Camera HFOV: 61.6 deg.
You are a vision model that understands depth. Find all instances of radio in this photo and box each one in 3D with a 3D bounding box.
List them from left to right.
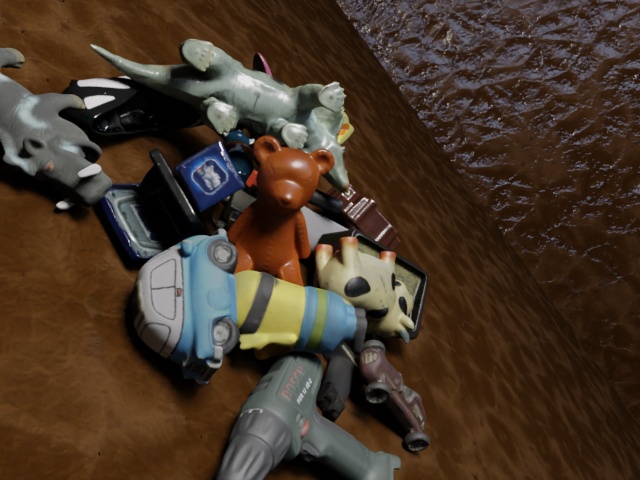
[{"bbox_3d":[0.088,0.082,0.898,0.229,0.073,0.131,28,67,-41],"label":"radio"}]

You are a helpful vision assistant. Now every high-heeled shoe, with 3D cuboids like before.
[{"bbox_3d":[-0.225,-0.174,0.732,0.248,0.086,0.145,-1,33,-39],"label":"high-heeled shoe"}]

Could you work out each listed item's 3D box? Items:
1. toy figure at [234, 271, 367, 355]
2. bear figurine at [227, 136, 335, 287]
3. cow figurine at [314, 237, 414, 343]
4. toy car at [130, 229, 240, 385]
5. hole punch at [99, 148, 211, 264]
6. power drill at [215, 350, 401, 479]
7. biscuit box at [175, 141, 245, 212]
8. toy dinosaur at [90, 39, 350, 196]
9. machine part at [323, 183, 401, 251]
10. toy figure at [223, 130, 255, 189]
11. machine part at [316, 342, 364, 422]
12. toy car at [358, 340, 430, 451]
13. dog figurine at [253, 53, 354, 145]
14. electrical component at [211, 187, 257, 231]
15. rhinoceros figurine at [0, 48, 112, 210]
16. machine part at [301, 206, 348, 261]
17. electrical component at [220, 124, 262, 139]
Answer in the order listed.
[{"bbox_3d":[-0.032,0.089,0.649,0.180,0.089,0.082,8,-3,-7],"label":"toy figure"},{"bbox_3d":[-0.053,-0.024,0.700,0.120,0.195,0.132,14,33,-14],"label":"bear figurine"},{"bbox_3d":[0.073,0.079,0.769,0.194,0.086,0.127,22,65,-48],"label":"cow figurine"},{"bbox_3d":[-0.146,0.067,0.565,0.103,0.109,0.162,9,55,-25],"label":"toy car"},{"bbox_3d":[-0.192,-0.030,0.641,0.142,0.092,0.115,55,-5,13],"label":"hole punch"},{"bbox_3d":[-0.006,0.240,0.590,0.207,0.086,0.232,39,24,-9],"label":"power drill"},{"bbox_3d":[-0.141,-0.079,0.684,0.059,0.063,0.203,61,-7,-11],"label":"biscuit box"},{"bbox_3d":[-0.107,-0.198,0.774,0.405,0.131,0.192,21,1,-20],"label":"toy dinosaur"},{"bbox_3d":[0.074,-0.034,1.023,0.179,0.056,0.179,43,-9,9],"label":"machine part"},{"bbox_3d":[-0.139,-0.132,0.883,0.064,0.058,0.155,43,20,-33],"label":"toy figure"},{"bbox_3d":[0.029,0.193,0.752,0.084,0.039,0.139,57,22,-8],"label":"machine part"},{"bbox_3d":[0.115,0.231,0.791,0.202,0.053,0.089,54,18,-30],"label":"toy car"},{"bbox_3d":[-0.057,-0.235,0.962,0.191,0.109,0.219,-49,115,-32],"label":"dog figurine"},{"bbox_3d":[-0.118,-0.041,0.799,0.078,0.045,0.102,28,33,-24],"label":"electrical component"},{"bbox_3d":[-0.299,-0.114,0.562,0.190,0.073,0.112,44,24,-16],"label":"rhinoceros figurine"},{"bbox_3d":[-0.002,-0.003,0.917,0.243,0.079,0.079,26,35,-42],"label":"machine part"},{"bbox_3d":[-0.161,-0.218,0.973,0.119,0.048,0.075,32,31,-37],"label":"electrical component"}]
